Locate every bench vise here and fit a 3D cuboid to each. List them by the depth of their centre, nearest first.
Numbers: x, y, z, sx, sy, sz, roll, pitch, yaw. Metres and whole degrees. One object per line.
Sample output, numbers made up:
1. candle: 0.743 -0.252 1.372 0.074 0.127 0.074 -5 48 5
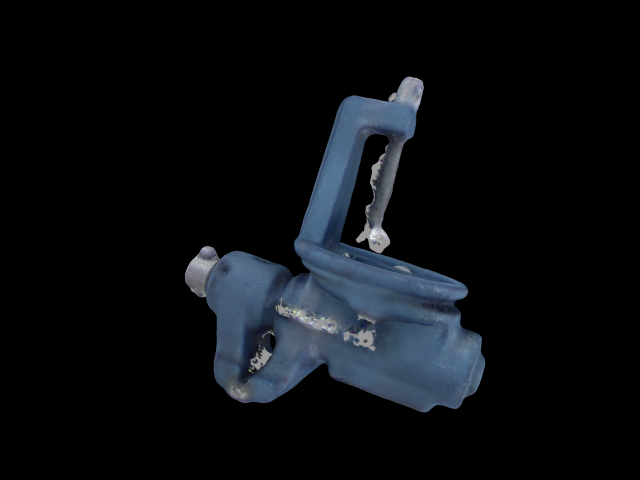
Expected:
1. bench vise: 0.004 0.001 0.388 0.207 0.220 0.121 0 0 -1
